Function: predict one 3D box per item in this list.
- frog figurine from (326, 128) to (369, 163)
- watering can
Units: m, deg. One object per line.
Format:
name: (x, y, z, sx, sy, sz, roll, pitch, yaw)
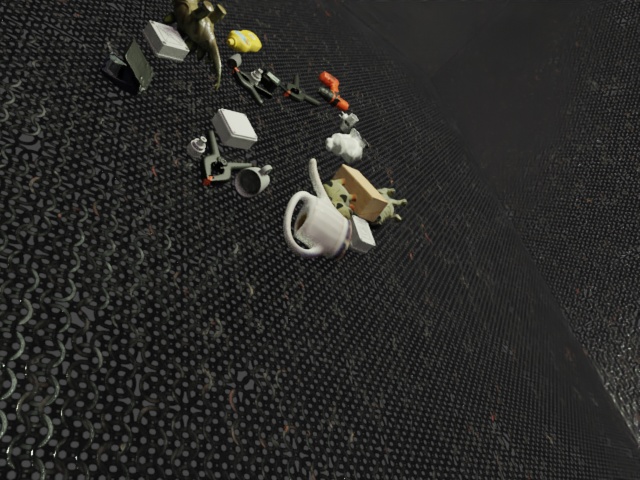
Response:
frog figurine: (0.096, -0.370, 2.078, 0.161, 0.121, 0.138, -23, 80, -22)
watering can: (0.005, -0.079, 1.563, 0.222, 0.102, 0.356, 34, 51, -21)
